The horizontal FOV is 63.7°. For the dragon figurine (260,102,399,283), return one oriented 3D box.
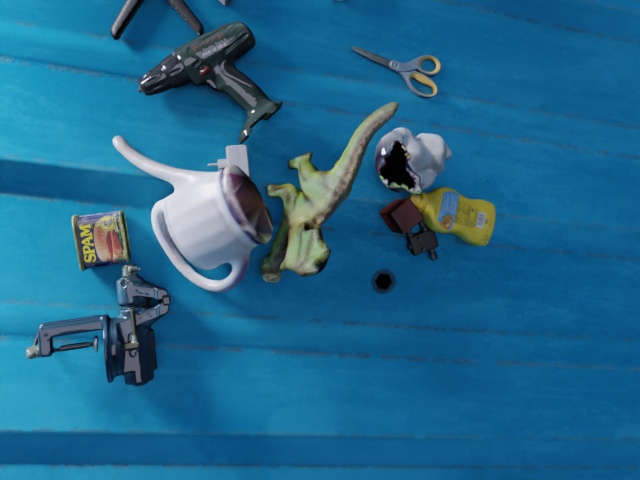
[{"bbox_3d":[0.003,-0.046,0.904,0.121,0.403,0.248,20,51,-28],"label":"dragon figurine"}]

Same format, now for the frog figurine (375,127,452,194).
[{"bbox_3d":[0.189,-0.170,1.048,0.137,0.121,0.162,52,47,-3],"label":"frog figurine"}]

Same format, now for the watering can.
[{"bbox_3d":[-0.222,-0.068,0.933,0.223,0.105,0.345,-24,100,20],"label":"watering can"}]
